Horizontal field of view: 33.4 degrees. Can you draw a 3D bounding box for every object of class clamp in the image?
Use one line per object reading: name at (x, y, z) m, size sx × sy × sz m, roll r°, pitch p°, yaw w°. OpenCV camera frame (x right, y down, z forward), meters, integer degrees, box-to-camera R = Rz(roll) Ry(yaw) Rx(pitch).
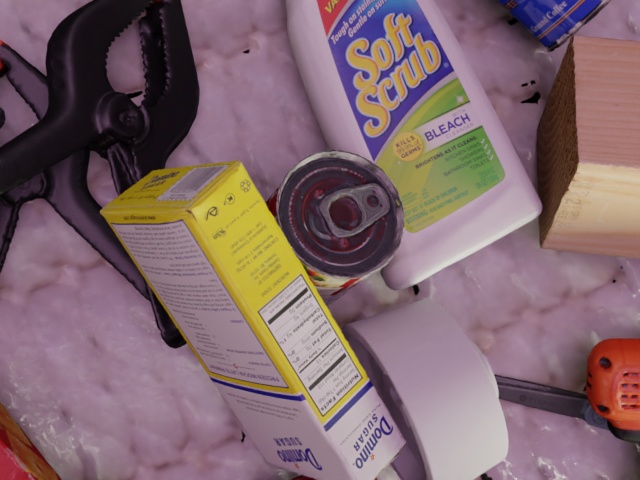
clamp at (-0.122, -0.060, 0.574) m, size 0.164 × 0.036 × 0.210 m, roll 21°, pitch 67°, yaw -39°
clamp at (-0.172, -0.024, 0.602) m, size 0.120 × 0.039 × 0.171 m, roll -22°, pitch 92°, yaw -12°

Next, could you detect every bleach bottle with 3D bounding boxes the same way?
bleach bottle at (0.026, -0.103, 0.614) m, size 0.102 × 0.068 × 0.251 m, roll -28°, pitch 88°, yaw -5°

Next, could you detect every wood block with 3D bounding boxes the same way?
wood block at (0.233, -0.043, 0.594) m, size 0.206 × 0.090 × 0.091 m, roll 5°, pitch 59°, yaw 0°

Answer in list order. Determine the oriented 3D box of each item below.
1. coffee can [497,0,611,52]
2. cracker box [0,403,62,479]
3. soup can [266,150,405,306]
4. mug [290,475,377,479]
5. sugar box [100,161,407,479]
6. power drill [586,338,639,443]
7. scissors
coffee can at (0.117, -0.192, 0.605) m, size 0.140 × 0.103 × 0.103 m, roll 43°, pitch 84°, yaw -3°
cracker box at (-0.215, 0.159, 0.544) m, size 0.164 × 0.072 × 0.214 m, roll -42°, pitch 72°, yaw -6°
soup can at (-0.004, 0.001, 0.578) m, size 0.068 × 0.102 × 0.068 m, roll 5°, pitch 72°, yaw -16°
mug at (0.006, 0.179, 0.594) m, size 0.081 × 0.093 × 0.117 m, roll -21°, pitch 127°, yaw -2°
sugar box at (-0.033, 0.045, 0.548) m, size 0.048 × 0.094 × 0.176 m, roll -43°, pitch 114°, yaw -27°
power drill at (0.240, 0.145, 0.599) m, size 0.184 × 0.057 × 0.188 m, roll 2°, pitch 99°, yaw 8°
scissors at (0.182, 0.089, 0.632) m, size 0.201 × 0.016 × 0.096 m, roll 28°, pitch 109°, yaw -4°
